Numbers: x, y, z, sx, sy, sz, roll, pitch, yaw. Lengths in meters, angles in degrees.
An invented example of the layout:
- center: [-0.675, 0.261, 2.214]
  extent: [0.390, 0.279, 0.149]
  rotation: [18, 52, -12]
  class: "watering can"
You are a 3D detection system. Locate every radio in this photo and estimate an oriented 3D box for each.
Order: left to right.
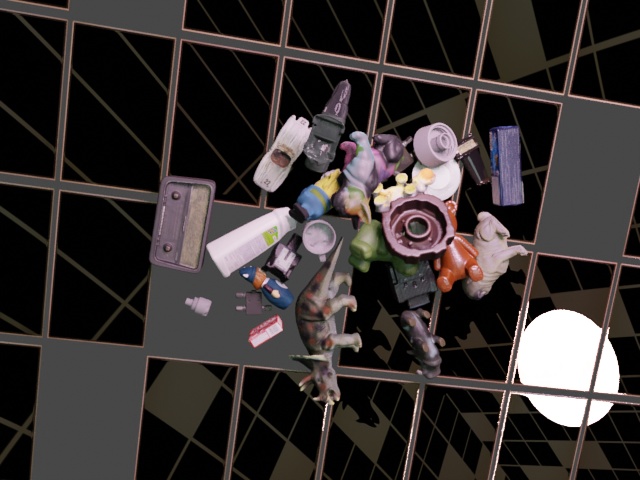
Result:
- center: [-0.337, -0.043, 1.320]
  extent: [0.131, 0.073, 0.229]
  rotation: [10, 96, -8]
  class: "radio"

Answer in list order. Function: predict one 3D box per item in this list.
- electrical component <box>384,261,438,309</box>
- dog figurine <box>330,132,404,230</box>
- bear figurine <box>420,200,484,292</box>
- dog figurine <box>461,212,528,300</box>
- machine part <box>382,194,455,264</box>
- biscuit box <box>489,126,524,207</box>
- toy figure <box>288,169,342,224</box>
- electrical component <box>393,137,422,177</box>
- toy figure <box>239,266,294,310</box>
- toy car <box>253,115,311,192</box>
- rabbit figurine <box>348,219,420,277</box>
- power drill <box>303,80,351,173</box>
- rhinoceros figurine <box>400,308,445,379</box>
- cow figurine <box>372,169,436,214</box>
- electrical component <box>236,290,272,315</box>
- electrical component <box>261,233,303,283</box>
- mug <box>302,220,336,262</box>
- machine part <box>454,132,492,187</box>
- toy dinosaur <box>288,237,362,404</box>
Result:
- center: [0.243, 0.108, 1.412]
  extent: [0.115, 0.058, 0.134]
  rotation: [-19, 99, -1]
  class: "electrical component"
- center: [0.116, -0.136, 1.283]
  extent: [0.191, 0.108, 0.219]
  rotation: [1, 83, -23]
  class: "dog figurine"
- center: [0.324, 0.011, 1.346]
  extent: [0.120, 0.132, 0.195]
  rotation: [-19, 102, 19]
  class: "bear figurine"
- center: [0.421, 0.044, 1.410]
  extent: [0.190, 0.121, 0.172]
  rotation: [-42, 66, 18]
  class: "dog figurine"
- center: [0.231, -0.026, 1.282]
  extent: [0.179, 0.056, 0.179]
  rotation: [-2, 62, 3]
  class: "machine part"
- center: [0.482, -0.191, 1.393]
  extent: [0.063, 0.059, 0.202]
  rotation: [-6, 99, -4]
  class: "biscuit box"
- center: [0.006, -0.103, 1.322]
  extent: [0.180, 0.082, 0.089]
  rotation: [-44, 115, -30]
  class: "toy figure"
- center: [0.210, -0.206, 1.369]
  extent: [0.102, 0.045, 0.078]
  rotation: [-33, 102, -1]
  class: "electrical component"
- center: [-0.137, 0.115, 1.371]
  extent: [0.154, 0.064, 0.058]
  rotation: [40, 56, -6]
  class: "toy figure"
- center: [-0.091, -0.213, 1.331]
  extent: [0.073, 0.056, 0.201]
  rotation: [33, 94, -9]
  class: "toy car"
- center: [0.176, 0.029, 1.357]
  extent: [0.170, 0.121, 0.159]
  rotation: [27, 56, 16]
  class: "rabbit figurine"
- center: [0.018, -0.263, 1.260]
  extent: [0.086, 0.207, 0.231]
  rotation: [19, 107, -7]
  class: "power drill"
- center: [0.266, 0.273, 1.415]
  extent: [0.073, 0.112, 0.190]
  rotation: [-22, 87, -31]
  class: "rhinoceros figurine"
- center: [0.214, -0.116, 1.358]
  extent: [0.167, 0.098, 0.068]
  rotation: [-20, 58, 2]
  class: "cow figurine"
- center: [-0.172, 0.161, 1.394]
  extent: [0.094, 0.021, 0.063]
  rotation: [1, 98, -6]
  class: "electrical component"
- center: [-0.088, 0.040, 1.368]
  extent: [0.075, 0.048, 0.119]
  rotation: [31, 64, -12]
  class: "electrical component"
- center: [-0.003, -0.004, 1.345]
  extent: [0.081, 0.107, 0.109]
  rotation: [-17, 104, -1]
  class: "mug"
- center: [0.397, -0.202, 1.395]
  extent: [0.084, 0.039, 0.138]
  rotation: [-34, 98, -9]
  class: "machine part"
- center: [0.001, 0.202, 1.376]
  extent: [0.192, 0.131, 0.404]
  rotation: [-9, 93, -5]
  class: "toy dinosaur"
